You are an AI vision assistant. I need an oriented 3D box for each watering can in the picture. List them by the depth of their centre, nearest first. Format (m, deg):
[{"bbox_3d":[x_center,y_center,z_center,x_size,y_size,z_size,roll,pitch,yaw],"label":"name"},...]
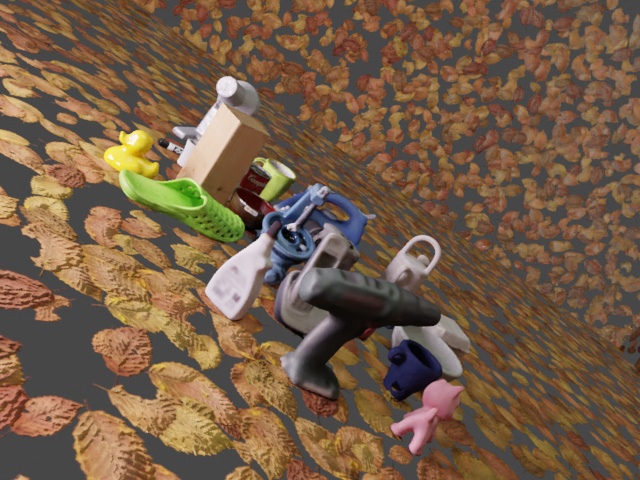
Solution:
[{"bbox_3d":[0.236,0.071,1.491,0.101,0.194,0.173,36,16,-2],"label":"watering can"}]

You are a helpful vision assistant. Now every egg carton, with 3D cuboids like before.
[{"bbox_3d":[0.293,0.230,1.391,0.151,0.069,0.107,25,19,-33],"label":"egg carton"}]

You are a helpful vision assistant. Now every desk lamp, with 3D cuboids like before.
[{"bbox_3d":[-0.271,-0.351,1.584,0.118,0.213,0.203,38,16,5],"label":"desk lamp"}]

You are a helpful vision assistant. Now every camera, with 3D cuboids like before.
[{"bbox_3d":[0.013,0.005,1.383,0.144,0.100,0.136,17,25,-49],"label":"camera"}]

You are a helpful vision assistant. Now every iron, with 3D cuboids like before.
[{"bbox_3d":[0.017,-0.068,1.522,0.259,0.141,0.118,32,17,-16],"label":"iron"}]

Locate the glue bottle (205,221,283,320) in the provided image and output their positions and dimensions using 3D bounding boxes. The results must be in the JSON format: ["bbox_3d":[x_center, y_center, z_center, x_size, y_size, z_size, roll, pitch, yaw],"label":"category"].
[{"bbox_3d":[-0.109,0.041,0.905,0.078,0.173,0.037,42,17,20],"label":"glue bottle"}]

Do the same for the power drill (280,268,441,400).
[{"bbox_3d":[0.047,0.141,0.883,0.230,0.208,0.075,28,18,-26],"label":"power drill"}]

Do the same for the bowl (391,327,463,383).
[{"bbox_3d":[0.204,0.240,1.170,0.168,0.074,0.167,33,16,-11],"label":"bowl"}]

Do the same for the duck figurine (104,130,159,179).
[{"bbox_3d":[-0.362,-0.174,1.137,0.105,0.086,0.077,29,18,-23],"label":"duck figurine"}]

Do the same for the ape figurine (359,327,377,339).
[{"bbox_3d":[0.095,0.152,1.158,0.076,0.092,0.077,28,18,-28],"label":"ape figurine"}]

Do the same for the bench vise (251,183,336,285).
[{"bbox_3d":[-0.062,-0.041,1.144,0.122,0.219,0.207,24,20,-35],"label":"bench vise"}]

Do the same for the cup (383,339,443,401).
[{"bbox_3d":[0.149,0.238,1.028,0.118,0.095,0.091,25,20,-35],"label":"cup"}]

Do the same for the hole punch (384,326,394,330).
[{"bbox_3d":[0.161,0.141,1.326,0.101,0.091,0.109,41,17,17],"label":"hole punch"}]

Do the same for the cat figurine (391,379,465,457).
[{"bbox_3d":[0.189,0.281,0.951,0.067,0.117,0.128,42,17,18],"label":"cat figurine"}]

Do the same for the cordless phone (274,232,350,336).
[{"bbox_3d":[0.016,0.085,1.017,0.148,0.185,0.094,27,18,-29],"label":"cordless phone"}]
